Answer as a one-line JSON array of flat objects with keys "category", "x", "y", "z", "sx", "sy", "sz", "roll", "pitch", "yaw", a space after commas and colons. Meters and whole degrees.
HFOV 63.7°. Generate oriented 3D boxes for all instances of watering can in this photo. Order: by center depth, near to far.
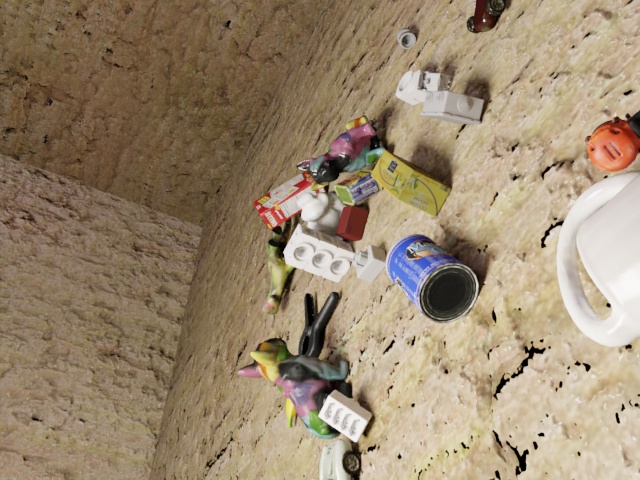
[{"category": "watering can", "x": 0.333, "y": 0.032, "z": 0.484, "sx": 0.220, "sy": 0.103, "sz": 0.356, "roll": -53, "pitch": 16, "yaw": 36}]

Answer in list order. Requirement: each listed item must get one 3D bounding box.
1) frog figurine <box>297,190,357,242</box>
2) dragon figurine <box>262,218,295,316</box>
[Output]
[{"category": "frog figurine", "x": 0.004, "y": -0.068, "z": 1.348, "sx": 0.135, "sy": 0.159, "sz": 0.125, "roll": -61, "pitch": 20, "yaw": 20}, {"category": "dragon figurine", "x": -0.139, "y": 0.090, "z": 1.653, "sx": 0.418, "sy": 0.122, "sz": 0.238, "roll": -90, "pitch": 19, "yaw": -63}]
